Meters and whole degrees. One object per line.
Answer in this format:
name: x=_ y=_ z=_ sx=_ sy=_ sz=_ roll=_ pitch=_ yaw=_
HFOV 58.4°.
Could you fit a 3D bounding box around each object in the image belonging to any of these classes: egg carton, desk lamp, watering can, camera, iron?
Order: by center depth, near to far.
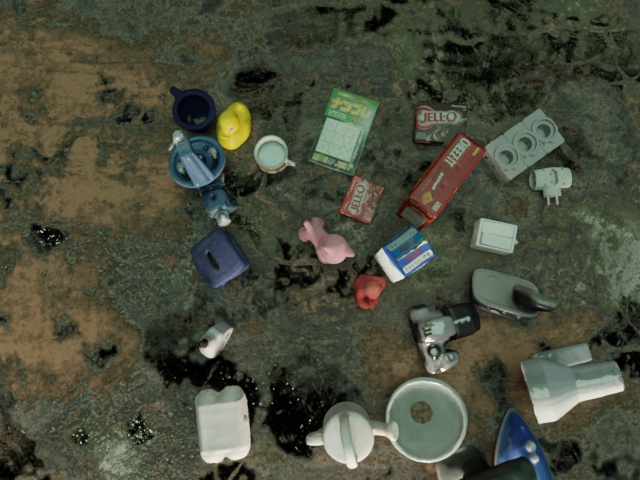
desk lamp: x=0.476 y=0.270 z=1.116 sx=0.203 sy=0.213 sz=0.118 roll=-14 pitch=83 yaw=-1
watering can: x=0.062 y=0.379 z=1.117 sx=0.173 sy=0.194 sz=0.101 roll=-30 pitch=84 yaw=-3
iron: x=0.415 y=0.473 z=1.130 sx=0.118 sy=0.141 sz=0.258 roll=-8 pitch=84 yaw=0
egg carton: x=-0.199 y=0.380 z=1.182 sx=0.107 sy=0.069 sz=0.150 roll=-8 pitch=84 yaw=0
camera: x=0.264 y=0.193 z=1.183 sx=0.137 sy=0.101 sz=0.143 roll=-16 pitch=84 yaw=-1

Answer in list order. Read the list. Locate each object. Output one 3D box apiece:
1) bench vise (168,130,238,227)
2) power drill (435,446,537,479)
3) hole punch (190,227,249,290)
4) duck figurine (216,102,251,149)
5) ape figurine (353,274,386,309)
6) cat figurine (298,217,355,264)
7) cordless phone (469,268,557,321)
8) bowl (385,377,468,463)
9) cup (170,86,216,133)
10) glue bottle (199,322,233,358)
bench vise: x=-0.229 y=-0.138 z=1.165 sx=0.121 sy=0.220 sz=0.207 roll=-43 pitch=85 yaw=-4
power drill: x=0.287 y=0.467 z=1.098 sx=0.229 sy=0.208 sz=0.075 roll=-19 pitch=83 yaw=-1
hole punch: x=-0.214 y=0.041 z=1.209 sx=0.101 sy=0.091 sz=0.108 roll=-34 pitch=84 yaw=-3
duck figurine: x=-0.192 y=-0.257 z=1.245 sx=0.077 sy=0.086 sz=0.105 roll=21 pitch=84 yaw=3
ape figurine: x=0.106 y=0.104 z=1.199 sx=0.078 sy=0.092 sz=0.076 roll=-32 pitch=84 yaw=-3
cat figurine: x=0.011 y=0.004 z=1.198 sx=0.067 sy=0.118 sz=0.128 roll=-44 pitch=85 yaw=-4
cordless phone: x=0.384 y=0.108 z=1.149 sx=0.147 sy=0.185 sz=0.094 roll=13 pitch=84 yaw=2
bowl: x=0.213 y=0.363 z=1.177 sx=0.167 sy=0.075 sz=0.167 roll=0 pitch=84 yaw=1
cup: x=-0.274 y=-0.278 z=1.243 sx=0.117 sy=0.095 sz=0.092 roll=43 pitch=86 yaw=5
glue bottle: x=-0.218 y=0.203 z=1.150 sx=0.037 sy=0.173 sz=0.078 roll=30 pitch=85 yaw=4
